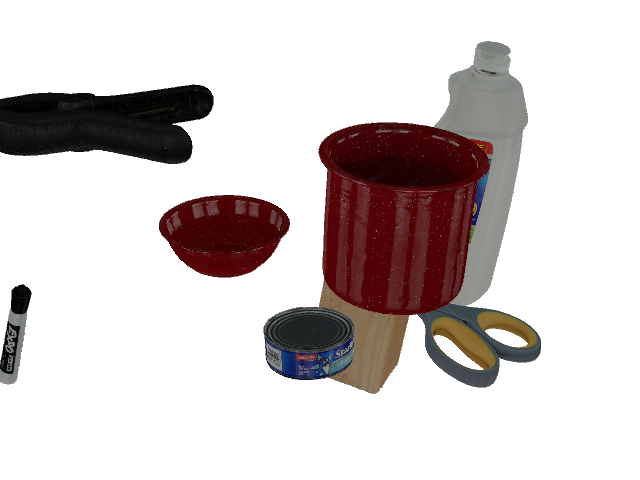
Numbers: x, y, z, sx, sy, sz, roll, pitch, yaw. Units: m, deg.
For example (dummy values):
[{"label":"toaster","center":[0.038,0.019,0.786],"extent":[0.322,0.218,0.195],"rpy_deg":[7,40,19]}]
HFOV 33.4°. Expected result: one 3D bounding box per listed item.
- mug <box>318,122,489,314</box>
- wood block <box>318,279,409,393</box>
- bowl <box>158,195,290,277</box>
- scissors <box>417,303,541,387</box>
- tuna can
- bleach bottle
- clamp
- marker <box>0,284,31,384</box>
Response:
[{"label":"mug","center":[0.047,-0.017,0.607],"extent":[0.093,0.081,0.117],"rpy_deg":[11,29,15]},{"label":"wood block","center":[0.056,0.055,1.210],"extent":[0.090,0.206,0.090],"rpy_deg":[18,24,15]},{"label":"bowl","center":[-0.119,0.001,1.325],"extent":[0.162,0.055,0.162],"rpy_deg":[1,27,-1]},{"label":"scissors","center":[0.096,0.047,0.826],"extent":[0.096,0.016,0.202],"rpy_deg":[-4,31,-19]},{"label":"tuna can","center":[-0.011,0.097,1.010],"extent":[0.086,0.034,0.086],"rpy_deg":[-2,24,1]},{"label":"bleach bottle","center":[0.129,-0.064,0.980],"extent":[0.103,0.251,0.068],"rpy_deg":[27,40,27]},{"label":"clamp","center":[-0.155,-0.084,0.732],"extent":[0.171,0.039,0.120],"rpy_deg":[5,18,10]},{"label":"marker","center":[-0.302,0.093,1.056],"extent":[0.020,0.121,0.020],"rpy_deg":[13,33,-9]}]
